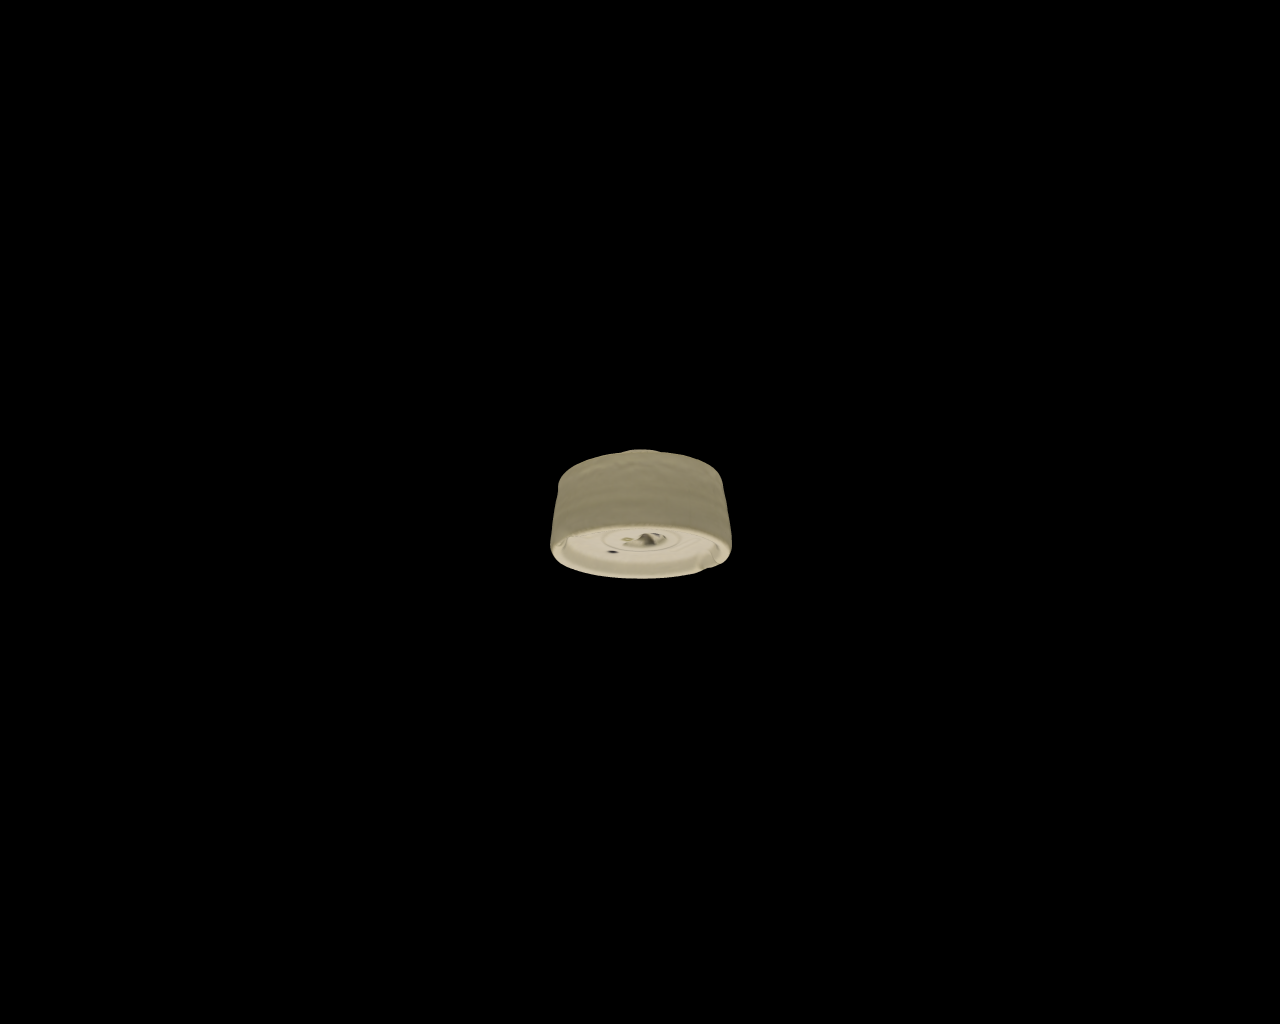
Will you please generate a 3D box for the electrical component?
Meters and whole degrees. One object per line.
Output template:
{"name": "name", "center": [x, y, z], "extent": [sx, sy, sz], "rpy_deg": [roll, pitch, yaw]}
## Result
{"name": "electrical component", "center": [0.001, -0.003, 0.650], "extent": [0.108, 0.060, 0.108], "rpy_deg": [0, -19, 0]}
